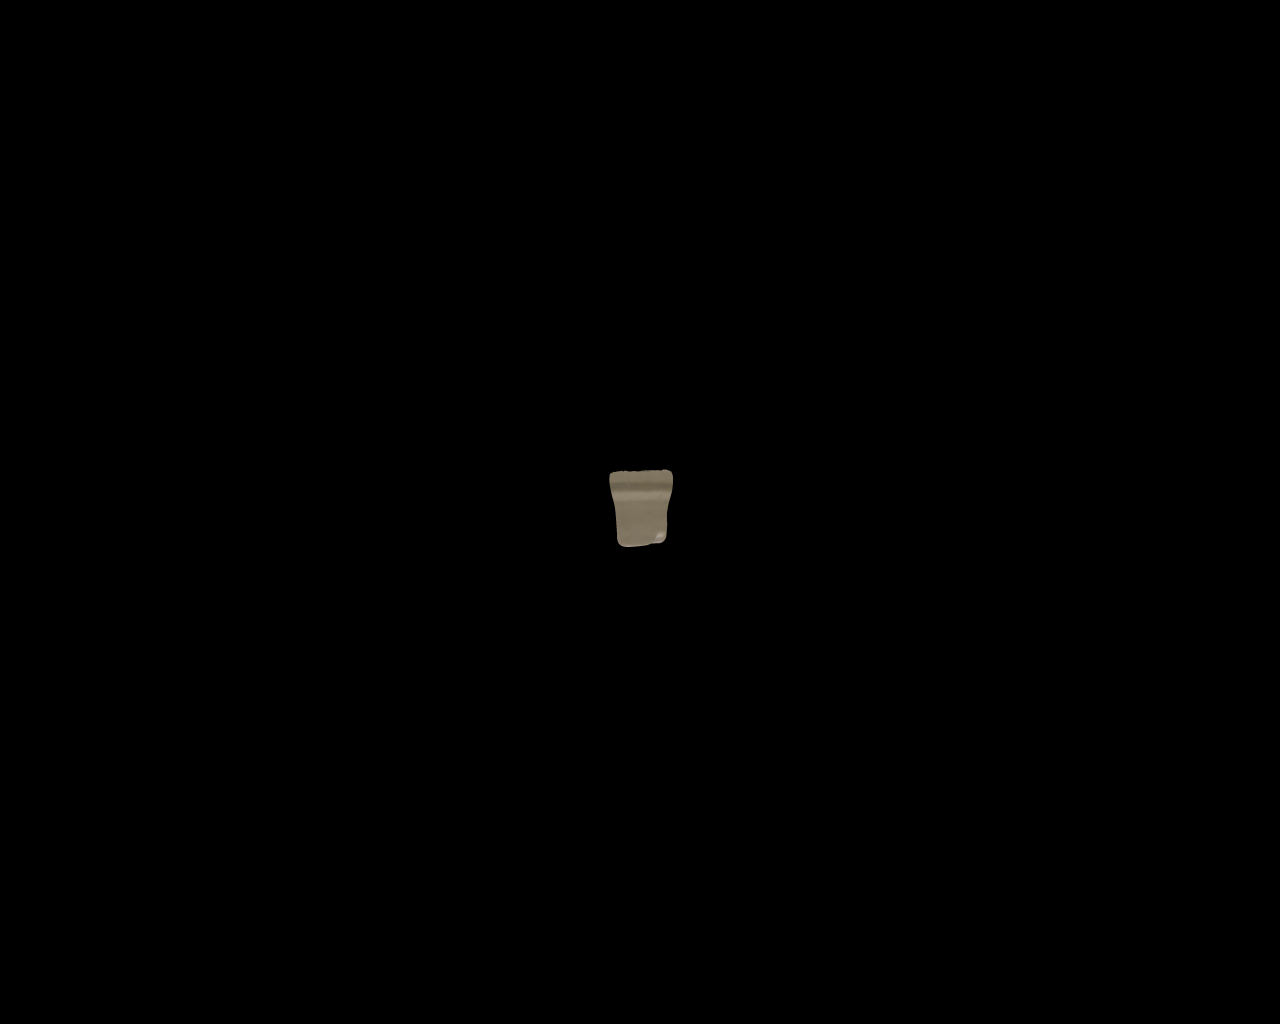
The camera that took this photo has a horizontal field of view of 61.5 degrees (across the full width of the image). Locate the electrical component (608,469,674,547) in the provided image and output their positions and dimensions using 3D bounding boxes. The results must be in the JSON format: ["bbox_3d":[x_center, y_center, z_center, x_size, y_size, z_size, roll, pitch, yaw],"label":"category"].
[{"bbox_3d":[0.001,-0.003,0.650,0.040,0.046,0.040,0,0,0],"label":"electrical component"}]
